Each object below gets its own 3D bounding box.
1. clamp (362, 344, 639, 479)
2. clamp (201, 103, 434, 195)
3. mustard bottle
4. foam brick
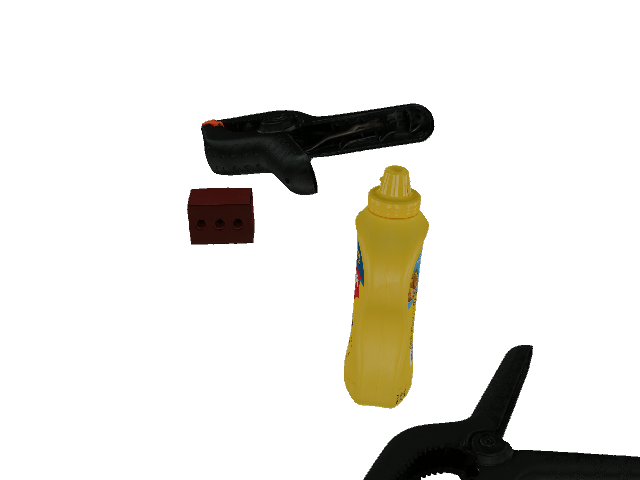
[{"bbox_3d":[0.106,0.137,0.694,0.209,0.036,0.165,-14,31,-19],"label":"clamp"},{"bbox_3d":[-0.025,-0.059,0.690,0.172,0.039,0.120,0,17,40],"label":"clamp"},{"bbox_3d":[0.053,0.032,0.857,0.058,0.192,0.096,7,26,5],"label":"mustard bottle"},{"bbox_3d":[-0.119,-0.030,1.286,0.078,0.053,0.051,-2,27,1],"label":"foam brick"}]
